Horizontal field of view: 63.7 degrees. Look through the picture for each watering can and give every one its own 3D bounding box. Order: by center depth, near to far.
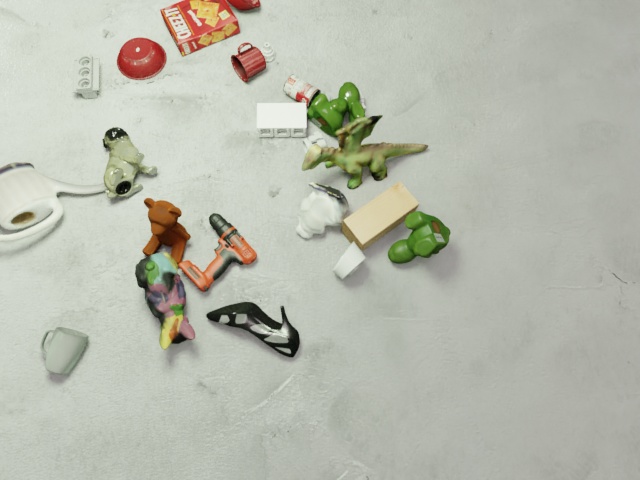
[{"bbox_3d":[-0.799,-0.131,1.460,0.352,0.102,0.226,-35,74,-27],"label":"watering can"}]

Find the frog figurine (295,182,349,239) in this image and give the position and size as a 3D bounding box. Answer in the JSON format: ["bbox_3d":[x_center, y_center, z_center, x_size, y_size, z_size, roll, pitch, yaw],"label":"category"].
[{"bbox_3d":[0.004,-0.074,1.477,0.138,0.124,0.157,24,107,13],"label":"frog figurine"}]

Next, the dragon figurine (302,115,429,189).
[{"bbox_3d":[0.136,-0.268,1.474,0.411,0.238,0.124,-21,68,-7],"label":"dragon figurine"}]
